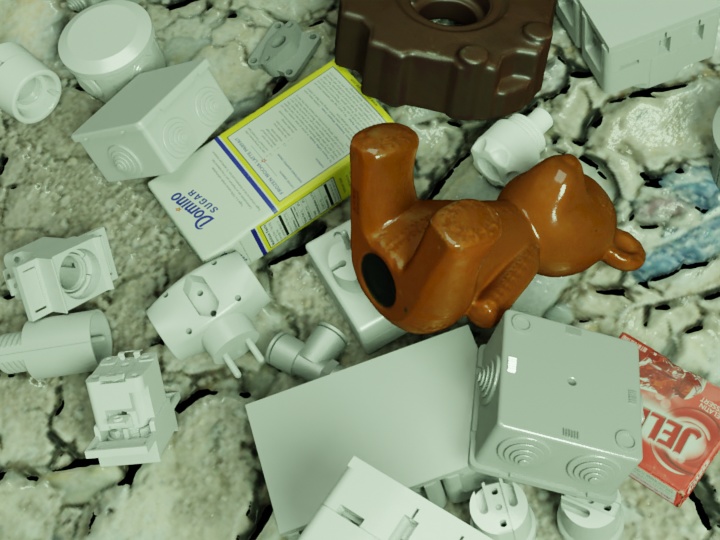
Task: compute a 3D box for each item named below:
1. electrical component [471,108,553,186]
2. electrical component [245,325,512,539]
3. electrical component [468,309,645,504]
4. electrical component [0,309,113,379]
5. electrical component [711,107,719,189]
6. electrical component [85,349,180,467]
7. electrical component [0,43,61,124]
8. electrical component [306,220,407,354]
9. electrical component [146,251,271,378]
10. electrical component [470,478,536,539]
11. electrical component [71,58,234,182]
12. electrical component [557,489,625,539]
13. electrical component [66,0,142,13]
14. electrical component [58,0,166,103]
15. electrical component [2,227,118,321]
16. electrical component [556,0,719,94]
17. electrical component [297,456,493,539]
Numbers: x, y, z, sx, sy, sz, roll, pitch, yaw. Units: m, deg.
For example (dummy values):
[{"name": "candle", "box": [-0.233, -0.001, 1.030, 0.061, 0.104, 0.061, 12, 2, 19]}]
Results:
[{"name": "electrical component", "box": [0.115, -0.093, 0.786, 0.062, 0.043, 0.043, -43, 61, -16]}, {"name": "electrical component", "box": [0.016, 0.109, 0.677, 0.150, 0.061, 0.089, -20, 58, 0]}, {"name": "electrical component", "box": [0.114, 0.076, 0.619, 0.100, 0.048, 0.099, 15, 49, -5]}, {"name": "electrical component", "box": [-0.223, 0.055, 0.769, 0.081, 0.043, 0.043, -9, 59, 7]}, {"name": "electrical component", "box": [0.283, -0.085, 0.742, 0.080, 0.051, 0.080, -5, 59, 9]}, {"name": "electrical component", "box": [-0.153, 0.091, 0.714, 0.042, 0.063, 0.081, -7, 18, 8]}, {"name": "electrical component", "box": [-0.284, -0.155, 0.899, 0.047, 0.055, 0.055, 35, 72, 23]}, {"name": "electrical component", "box": [0.000, 0.000, 0.736, 0.047, 0.075, 0.083, -29, 59, -6]}, {"name": "electrical component", "box": [-0.097, 0.039, 0.753, 0.077, 0.043, 0.079, -34, 68, -6]}, {"name": "electrical component", "box": [0.085, 0.149, 0.649, 0.040, 0.046, 0.040, -5, 59, 9]}, {"name": "electrical component", "box": [-0.157, -0.113, 0.823, 0.100, 0.048, 0.099, -2, 40, 42]}, {"name": "electrical component", "box": [0.138, 0.144, 0.641, 0.040, 0.046, 0.040, -5, 59, 9]}, {"name": "electrical component", "box": [-0.216, -0.268, 0.925, 0.048, 0.099, 0.099, 36, 72, 14]}, {"name": "electrical component", "box": [-0.206, -0.181, 0.899, 0.080, 0.051, 0.080, -5, 59, 9]}, {"name": "electrical component", "box": [-0.222, 0.001, 0.786, 0.064, 0.042, 0.081, 6, 25, 37]}, {"name": "electrical component", "box": [0.200, -0.216, 0.829, 0.089, 0.061, 0.150, -21, 58, -1]}, {"name": "electrical component", "box": [0.027, 0.174, 0.585, 0.089, 0.150, 0.061, 27, 68, 24]}]
